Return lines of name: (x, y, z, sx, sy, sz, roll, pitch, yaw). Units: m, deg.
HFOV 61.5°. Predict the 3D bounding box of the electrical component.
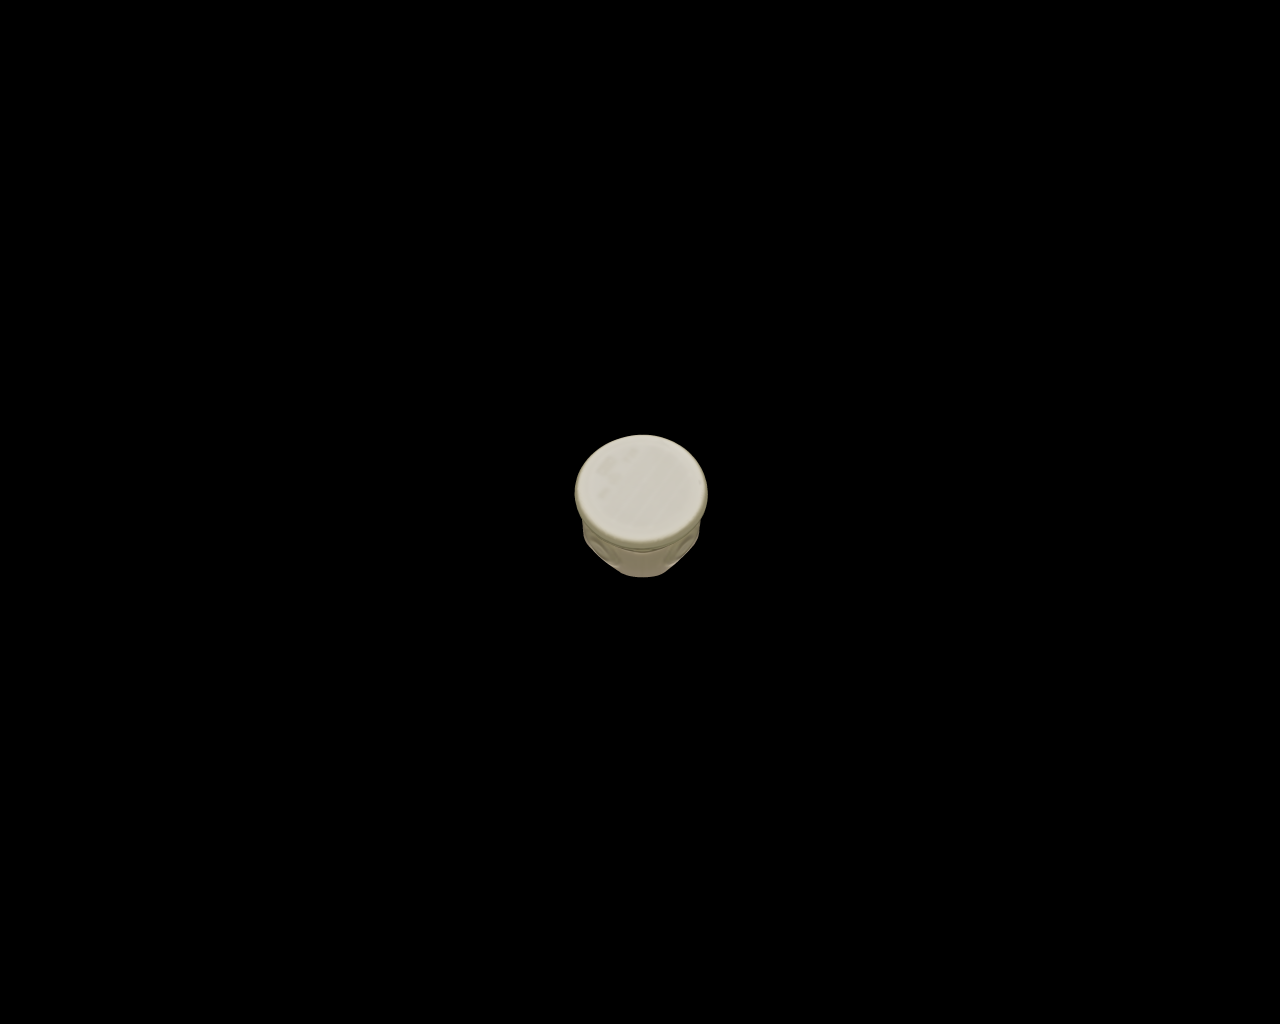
electrical component: (0.001, -0.003, 0.650, 0.080, 0.080, 0.050, 0, -32, 0)
